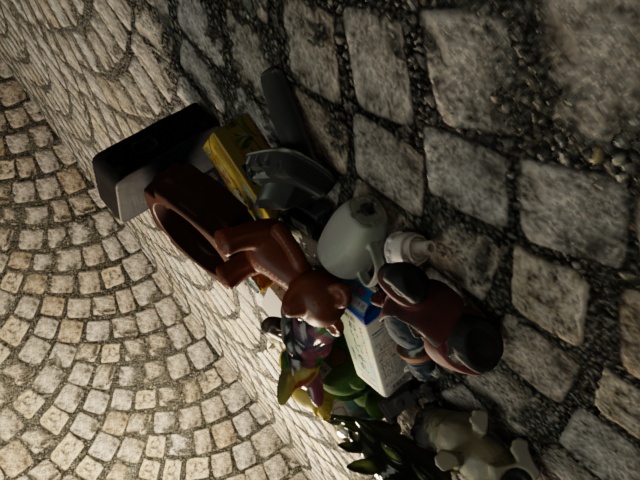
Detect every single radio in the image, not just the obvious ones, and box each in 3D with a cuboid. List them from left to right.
[{"bbox_3d":[-0.284,-0.141,0.961,0.073,0.229,0.131,43,152,15],"label":"radio"}]

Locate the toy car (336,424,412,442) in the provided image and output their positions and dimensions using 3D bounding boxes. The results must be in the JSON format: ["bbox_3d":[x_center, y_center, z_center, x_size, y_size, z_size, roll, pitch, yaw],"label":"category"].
[{"bbox_3d":[0.131,0.412,1.097,0.202,0.056,0.073,16,149,5],"label":"toy car"}]

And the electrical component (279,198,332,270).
[{"bbox_3d":[-0.002,-0.003,0.827,0.115,0.058,0.134,32,149,38],"label":"electrical component"}]

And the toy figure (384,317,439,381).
[{"bbox_3d":[0.135,0.142,0.769,0.064,0.058,0.154,33,156,53],"label":"toy figure"}]

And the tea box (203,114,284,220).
[{"bbox_3d":[-0.111,-0.107,0.876,0.169,0.068,0.098,58,157,-8],"label":"tea box"}]

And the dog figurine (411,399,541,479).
[{"bbox_3d":[0.232,0.325,0.818,0.172,0.121,0.190,54,172,7],"label":"dog figurine"}]

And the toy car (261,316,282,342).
[{"bbox_3d":[-0.027,0.201,1.075,0.202,0.053,0.089,31,153,-31],"label":"toy car"}]

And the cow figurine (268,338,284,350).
[{"bbox_3d":[-0.057,0.250,1.276,0.195,0.085,0.127,40,153,20],"label":"cow figurine"}]

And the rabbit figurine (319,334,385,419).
[{"bbox_3d":[0.082,0.264,1.022,0.159,0.121,0.170,18,158,45],"label":"rabbit figurine"}]

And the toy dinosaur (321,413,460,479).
[{"bbox_3d":[0.157,0.387,0.892,0.472,0.105,0.198,13,171,45],"label":"toy dinosaur"}]

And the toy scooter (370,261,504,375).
[{"bbox_3d":[0.128,0.096,0.660,0.184,0.075,0.135,42,159,-10],"label":"toy scooter"}]

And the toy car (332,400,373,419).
[{"bbox_3d":[0.051,0.353,1.184,0.162,0.103,0.109,9,130,57],"label":"toy car"}]

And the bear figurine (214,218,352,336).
[{"bbox_3d":[-0.052,0.061,0.771,0.196,0.132,0.120,52,150,29],"label":"bear figurine"}]

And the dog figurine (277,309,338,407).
[{"bbox_3d":[-0.013,0.180,0.914,0.192,0.108,0.219,180,97,-66],"label":"dog figurine"}]

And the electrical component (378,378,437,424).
[{"bbox_3d":[0.144,0.261,0.877,0.045,0.102,0.078,56,-170,5],"label":"electrical component"}]

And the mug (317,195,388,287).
[{"bbox_3d":[0.049,0.001,0.692,0.107,0.081,0.110,109,145,-54],"label":"mug"}]

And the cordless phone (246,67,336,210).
[{"bbox_3d":[-0.063,-0.138,0.749,0.147,0.089,0.184,9,120,61],"label":"cordless phone"}]

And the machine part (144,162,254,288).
[{"bbox_3d":[-0.194,-0.025,0.921,0.201,0.087,0.201,36,154,11],"label":"machine part"}]
